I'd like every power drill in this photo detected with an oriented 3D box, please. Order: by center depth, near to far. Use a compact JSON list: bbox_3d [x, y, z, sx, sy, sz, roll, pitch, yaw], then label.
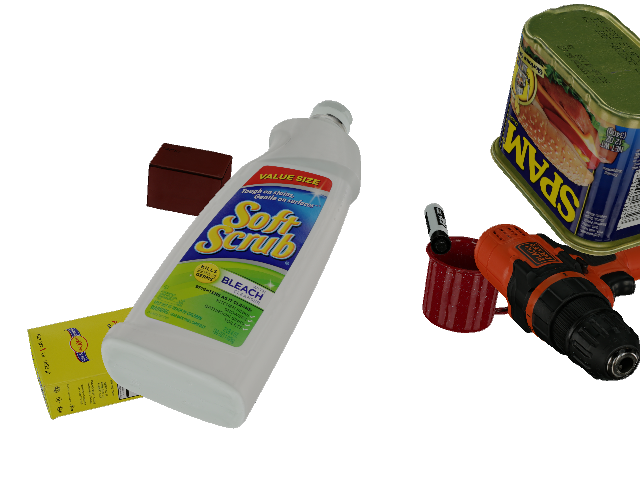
[{"bbox_3d":[0.224,0.028,0.750,0.187,0.057,0.184,-9,28,-15],"label":"power drill"}]

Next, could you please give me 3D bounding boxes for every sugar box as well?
[{"bbox_3d":[-0.172,0.102,0.983,0.176,0.048,0.093,-14,35,-17],"label":"sugar box"}]

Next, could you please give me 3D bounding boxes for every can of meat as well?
[{"bbox_3d":[0.135,-0.058,0.539,0.057,0.084,0.102,-15,47,-19],"label":"can of meat"}]

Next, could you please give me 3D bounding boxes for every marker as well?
[{"bbox_3d":[0.109,-0.011,0.999,0.020,0.020,0.121,0,16,3],"label":"marker"}]

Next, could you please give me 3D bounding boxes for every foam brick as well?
[{"bbox_3d":[-0.135,-0.062,1.106,0.078,0.051,0.053,11,32,5],"label":"foam brick"}]

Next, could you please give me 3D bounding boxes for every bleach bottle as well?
[{"bbox_3d":[-0.044,-0.003,0.720,0.102,0.250,0.068,20,-34,9],"label":"bleach bottle"}]

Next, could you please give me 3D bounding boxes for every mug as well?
[{"bbox_3d":[0.172,0.053,1.202,0.117,0.081,0.093,8,24,3],"label":"mug"}]
